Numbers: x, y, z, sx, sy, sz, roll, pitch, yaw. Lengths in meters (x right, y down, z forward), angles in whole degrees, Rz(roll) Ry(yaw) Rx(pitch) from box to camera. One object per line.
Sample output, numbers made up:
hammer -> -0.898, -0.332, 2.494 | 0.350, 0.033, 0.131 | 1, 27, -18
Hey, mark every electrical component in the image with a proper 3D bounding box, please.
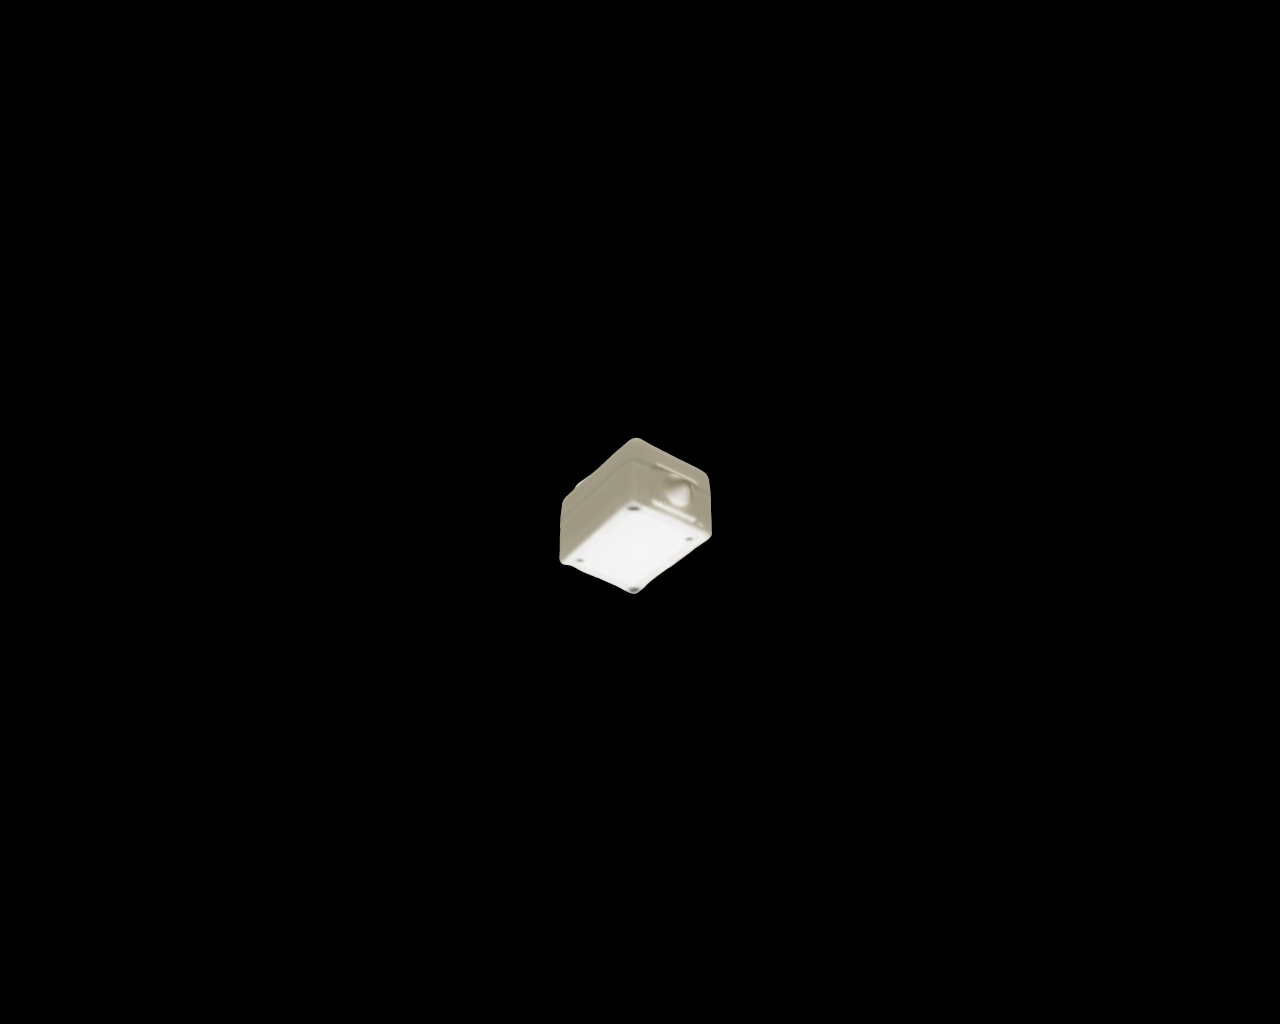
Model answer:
electrical component -> 0.001, -0.003, 0.650 | 0.062, 0.061, 0.096 | 25, -44, -28
